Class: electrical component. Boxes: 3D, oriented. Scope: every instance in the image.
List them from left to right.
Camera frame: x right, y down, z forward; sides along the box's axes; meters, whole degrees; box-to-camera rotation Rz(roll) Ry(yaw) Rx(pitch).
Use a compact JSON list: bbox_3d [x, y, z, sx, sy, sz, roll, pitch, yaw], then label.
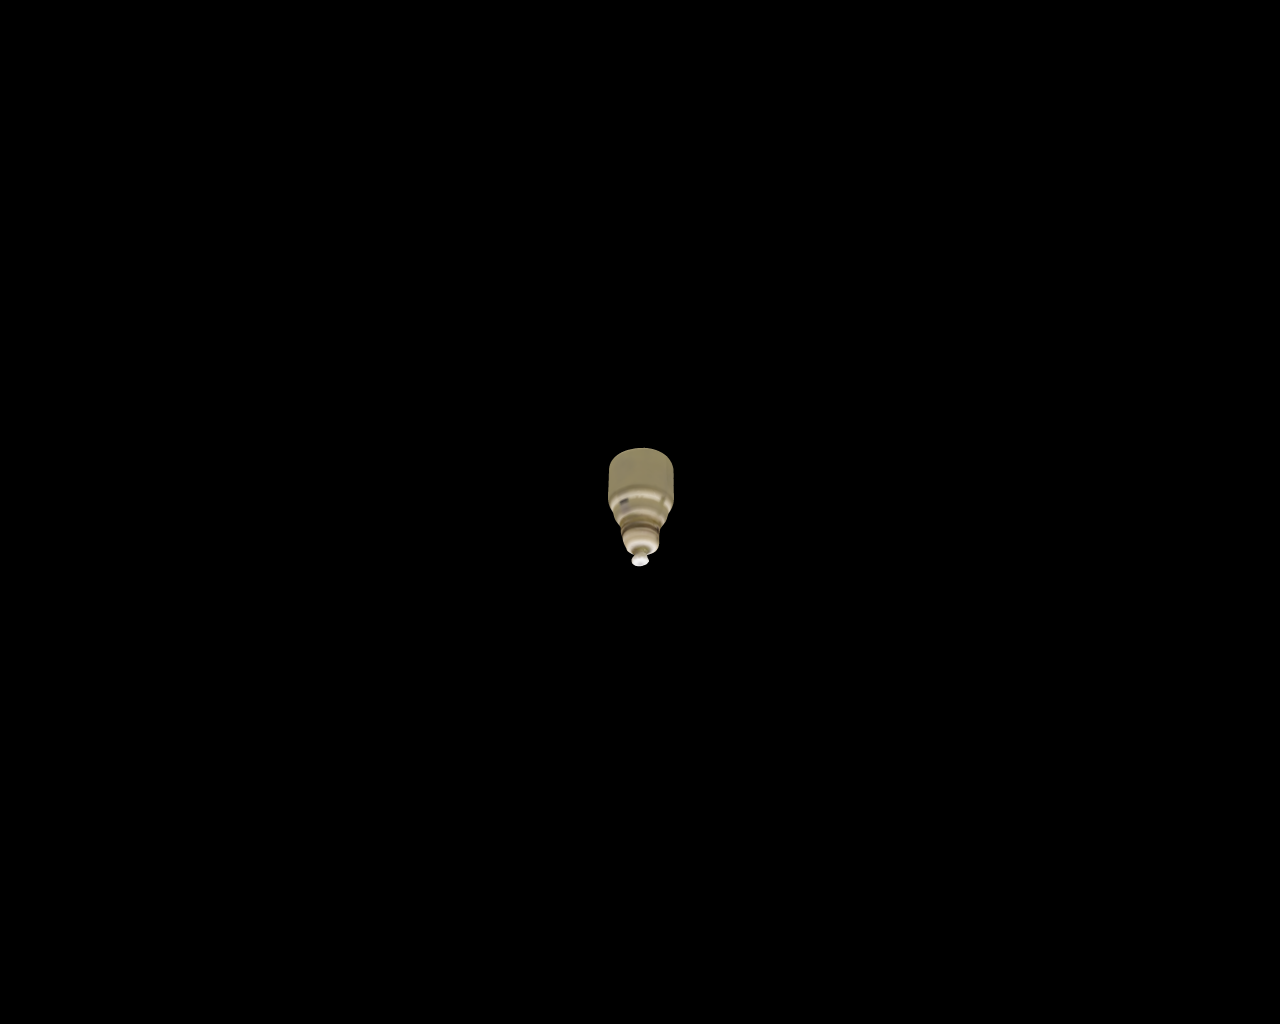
[{"bbox_3d":[0.001,-0.003,0.650,0.040,0.078,0.040,0,-31,0],"label":"electrical component"}]
